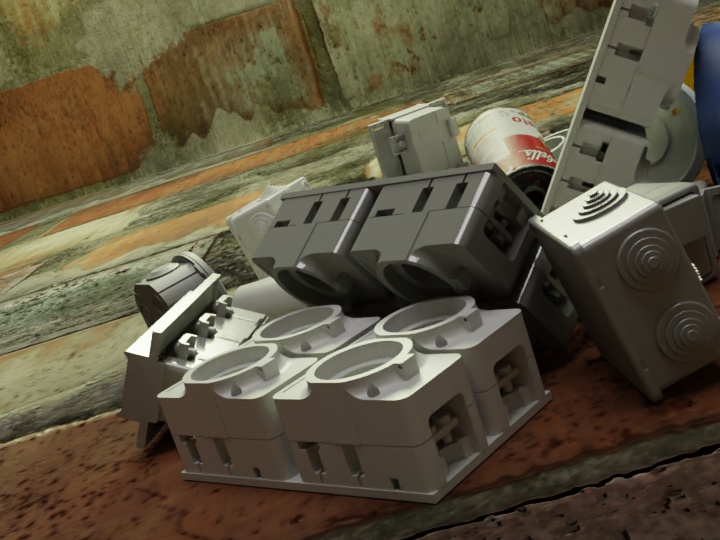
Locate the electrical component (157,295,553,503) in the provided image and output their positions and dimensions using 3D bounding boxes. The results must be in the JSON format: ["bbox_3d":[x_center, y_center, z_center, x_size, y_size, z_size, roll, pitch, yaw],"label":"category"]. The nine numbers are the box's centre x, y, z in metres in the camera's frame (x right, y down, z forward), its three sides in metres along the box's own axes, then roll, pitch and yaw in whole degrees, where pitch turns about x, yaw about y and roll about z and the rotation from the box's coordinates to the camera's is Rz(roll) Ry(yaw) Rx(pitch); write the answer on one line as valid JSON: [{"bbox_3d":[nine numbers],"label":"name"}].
[{"bbox_3d":[-0.010,0.064,0.575,0.186,0.060,0.105,-6,17,43],"label":"electrical component"}]

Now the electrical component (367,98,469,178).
[{"bbox_3d":[0.064,-0.084,0.963,0.079,0.121,0.063,-23,16,-19],"label":"electrical component"}]

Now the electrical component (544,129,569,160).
[{"bbox_3d":[0.187,-0.088,0.999,0.099,0.064,0.099,-27,20,10],"label":"electrical component"}]

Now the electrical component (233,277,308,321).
[{"bbox_3d":[-0.049,0.021,0.856,0.077,0.043,0.079,-12,14,26],"label":"electrical component"}]

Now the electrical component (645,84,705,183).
[{"bbox_3d":[0.234,-0.109,0.880,0.108,0.108,0.060,-11,9,30],"label":"electrical component"}]

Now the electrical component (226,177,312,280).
[{"bbox_3d":[-0.063,-0.029,0.966,0.048,0.099,0.100,-26,8,27],"label":"electrical component"}]

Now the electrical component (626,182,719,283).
[{"bbox_3d":[0.173,-0.014,0.651,0.096,0.061,0.061,-24,14,-25],"label":"electrical component"}]

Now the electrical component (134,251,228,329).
[{"bbox_3d":[-0.140,0.030,0.865,0.051,0.080,0.080,-31,17,-29],"label":"electrical component"}]

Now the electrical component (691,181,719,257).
[{"bbox_3d":[0.213,-0.032,0.721,0.081,0.042,0.064,-12,13,24],"label":"electrical component"}]

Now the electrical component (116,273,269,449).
[{"bbox_3d":[-0.105,0.059,0.707,0.063,0.078,0.121,13,18,6],"label":"electrical component"}]

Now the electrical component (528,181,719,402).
[{"bbox_3d":[0.135,0.006,0.540,0.048,0.099,0.099,-30,12,2],"label":"electrical component"}]

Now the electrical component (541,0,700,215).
[{"bbox_3d":[0.190,-0.114,0.788,0.060,0.186,0.105,19,20,7],"label":"electrical component"}]

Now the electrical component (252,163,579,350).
[{"bbox_3d":[0.031,0.001,0.647,0.186,0.105,0.060,-3,53,49],"label":"electrical component"}]
